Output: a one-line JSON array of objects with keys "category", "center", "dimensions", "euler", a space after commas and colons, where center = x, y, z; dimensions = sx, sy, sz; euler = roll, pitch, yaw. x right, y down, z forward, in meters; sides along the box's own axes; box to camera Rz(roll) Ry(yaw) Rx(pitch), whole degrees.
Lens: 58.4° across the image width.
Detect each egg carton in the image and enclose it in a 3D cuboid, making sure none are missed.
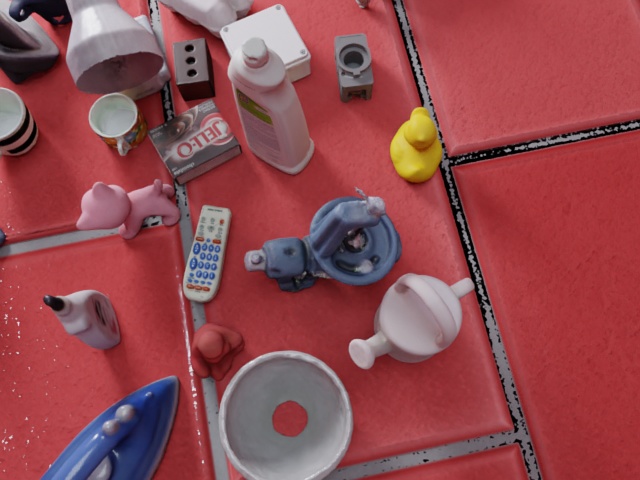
[{"category": "egg carton", "center": [-0.185, -0.396, 0.920], "dimensions": [0.150, 0.069, 0.107], "euler": [31, 77, 9]}]

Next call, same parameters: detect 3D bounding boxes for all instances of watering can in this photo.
[{"category": "watering can", "center": [0.118, 0.100, 0.707], "dimensions": [0.101, 0.194, 0.173], "euler": [34, 77, 10]}]

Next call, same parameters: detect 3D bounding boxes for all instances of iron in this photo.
[{"category": "iron", "center": [-0.271, 0.270, 0.691], "dimensions": [0.118, 0.141, 0.258], "euler": [33, 77, 10]}]

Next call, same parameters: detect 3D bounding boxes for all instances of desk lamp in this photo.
[{"category": "desk lamp", "center": [-0.295, -0.284, 0.815], "dimensions": [0.118, 0.213, 0.203], "euler": [-23, 75, -5]}]

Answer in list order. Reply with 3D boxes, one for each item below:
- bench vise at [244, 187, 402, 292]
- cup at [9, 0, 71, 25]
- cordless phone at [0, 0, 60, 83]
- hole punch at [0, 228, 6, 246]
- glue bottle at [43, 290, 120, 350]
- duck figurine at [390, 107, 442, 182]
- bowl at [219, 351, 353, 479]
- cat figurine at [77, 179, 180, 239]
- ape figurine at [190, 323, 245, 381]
[{"category": "bench vise", "center": [0.012, 0.013, 0.721], "dimensions": [0.207, 0.220, 0.121], "euler": [-28, 75, -7]}, {"category": "cup", "center": [-0.436, -0.376, 0.906], "dimensions": [0.091, 0.095, 0.118], "euler": [22, 75, 7]}, {"category": "cordless phone", "center": [-0.487, -0.336, 0.848], "dimensions": [0.094, 0.185, 0.147], "euler": [-43, 77, -10]}, {"category": "hole punch", "center": [-0.522, -0.010, 0.803], "dimensions": [0.108, 0.091, 0.101], "euler": [42, 79, 12]}, {"category": "glue bottle", "center": [-0.305, 0.093, 0.727], "dimensions": [0.037, 0.173, 0.078], "euler": [-24, 75, -6]}, {"category": "duck figurine", "center": [0.144, -0.142, 0.833], "dimensions": [0.077, 0.086, 0.104], "euler": [3, 74, 2]}, {"category": "bowl", "center": [-0.042, 0.229, 0.734], "dimensions": [0.167, 0.075, 0.167], "euler": [0, 74, 1]}, {"category": "cat figurine", "center": [-0.271, -0.051, 0.797], "dimensions": [0.128, 0.118, 0.067], "euler": [-22, 74, -5]}, {"category": "ape figurine", "center": [-0.139, 0.142, 0.752], "dimensions": [0.078, 0.092, 0.076], "euler": [-21, 74, -5]}]
